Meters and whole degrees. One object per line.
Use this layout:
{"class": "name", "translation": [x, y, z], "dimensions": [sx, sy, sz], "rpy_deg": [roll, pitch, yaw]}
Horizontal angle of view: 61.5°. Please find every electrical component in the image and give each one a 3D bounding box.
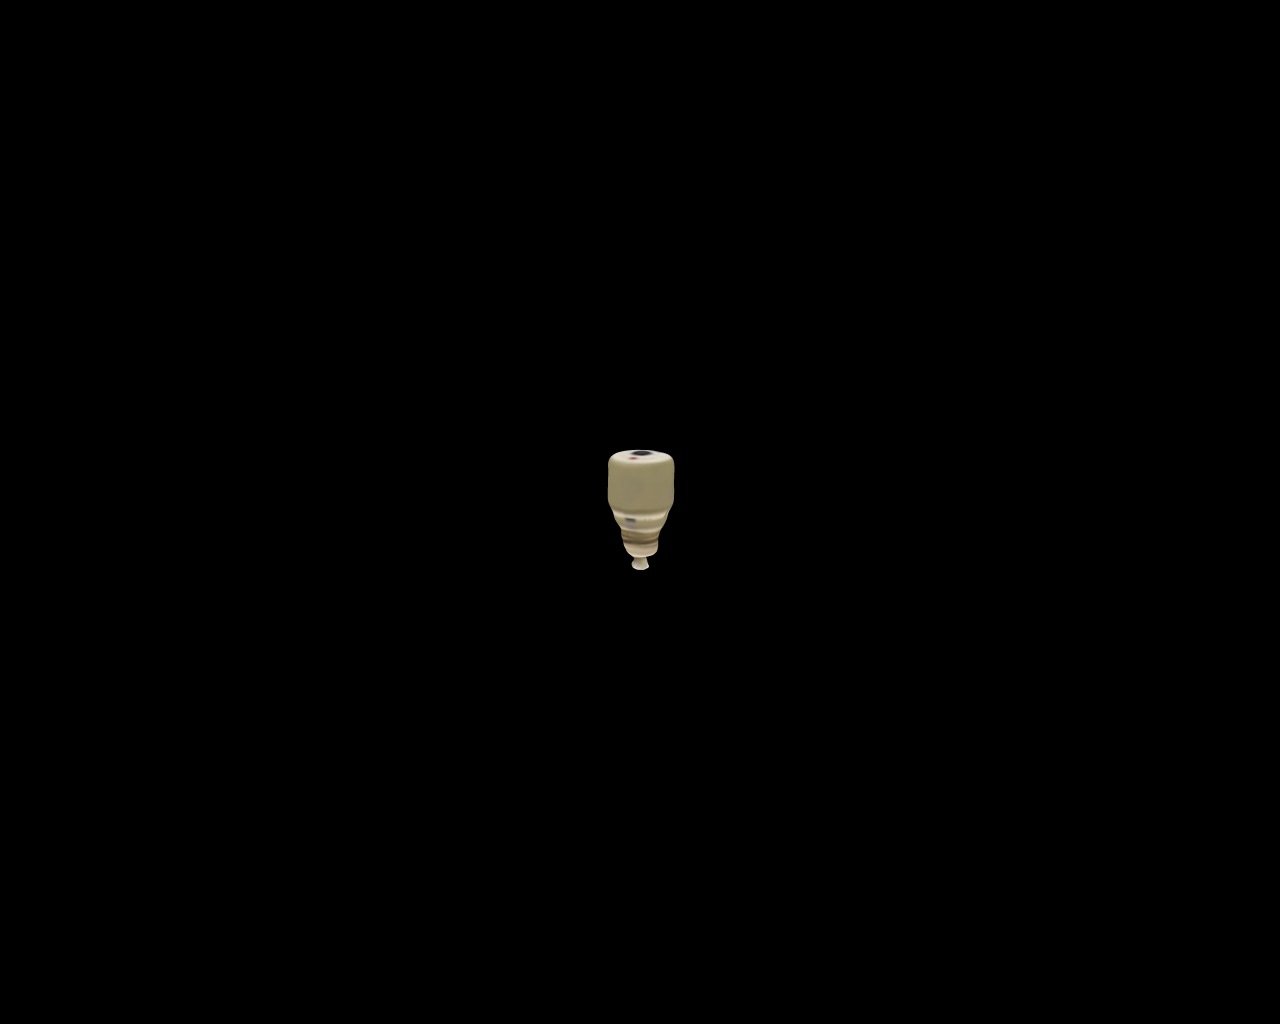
{"class": "electrical component", "translation": [0.001, -0.003, 0.650], "dimensions": [0.040, 0.078, 0.040], "rpy_deg": [0, 15, 0]}
